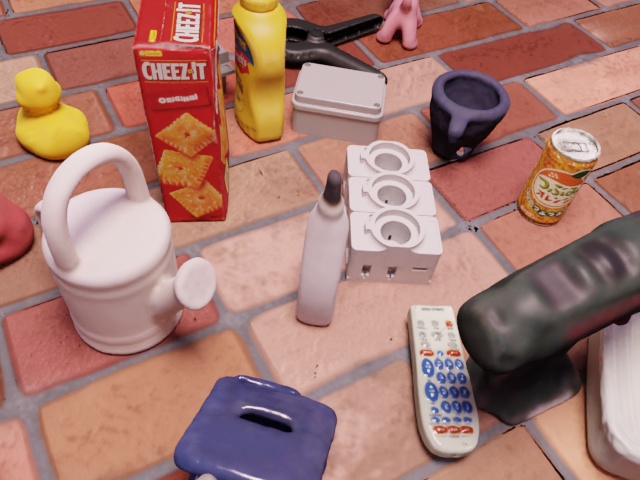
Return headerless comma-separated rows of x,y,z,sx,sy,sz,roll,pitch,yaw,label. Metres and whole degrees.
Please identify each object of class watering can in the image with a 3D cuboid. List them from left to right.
-0.163,0.006,0.468,0.173,0.194,0.101,10,51,1,watering can

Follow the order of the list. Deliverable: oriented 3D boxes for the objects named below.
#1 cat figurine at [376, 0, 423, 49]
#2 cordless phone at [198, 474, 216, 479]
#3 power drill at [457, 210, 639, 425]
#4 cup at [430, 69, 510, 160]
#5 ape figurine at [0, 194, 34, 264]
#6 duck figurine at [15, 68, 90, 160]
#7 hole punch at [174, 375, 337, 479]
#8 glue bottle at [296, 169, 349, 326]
0.131,-0.372,0.859,0.067,0.118,0.128,12,51,3,cat figurine
-0.108,0.199,0.325,0.094,0.185,0.148,37,56,22,cordless phone
0.202,0.062,0.459,0.230,0.208,0.075,-18,56,-20,power drill
0.166,-0.134,0.686,0.091,0.095,0.118,21,52,10,cup
-0.317,-0.021,0.536,0.076,0.092,0.077,-1,51,-8,ape figurine
-0.308,-0.148,0.644,0.078,0.086,0.104,-32,61,-28,duck figurine
-0.046,0.151,0.432,0.108,0.091,0.101,15,51,5,hole punch
0.005,0.002,0.506,0.037,0.173,0.078,8,51,0,glue bottle
